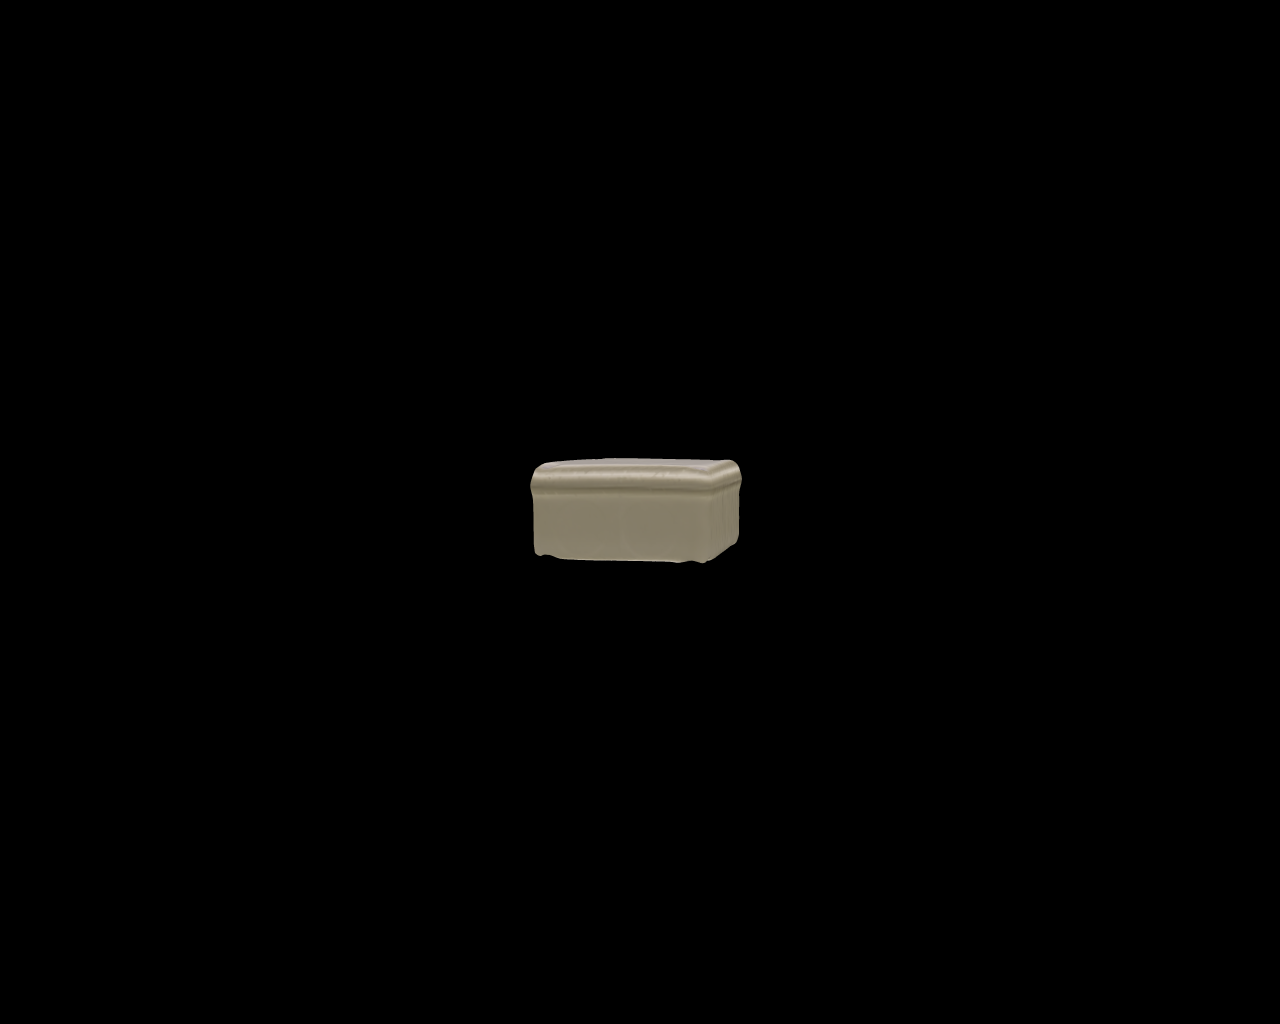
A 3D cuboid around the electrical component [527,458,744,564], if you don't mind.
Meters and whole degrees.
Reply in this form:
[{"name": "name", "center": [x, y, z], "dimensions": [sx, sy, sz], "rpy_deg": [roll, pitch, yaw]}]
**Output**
[{"name": "electrical component", "center": [0.001, -0.003, 0.650], "dimensions": [0.109, 0.056, 0.109], "rpy_deg": [1, 5, 15]}]
